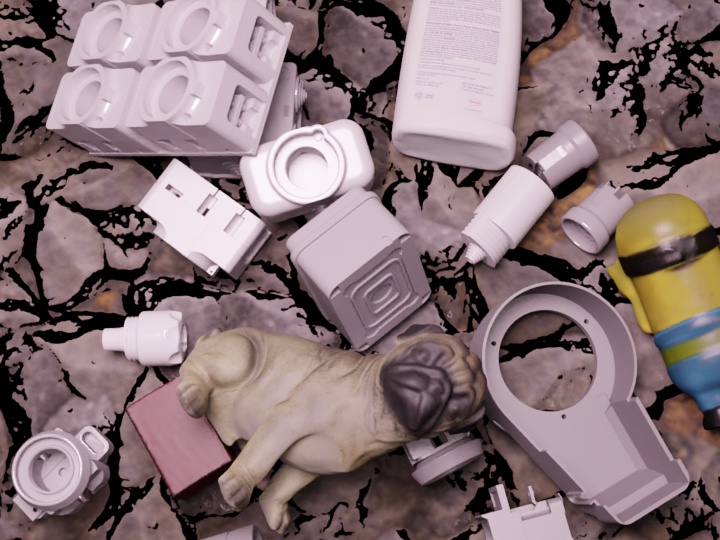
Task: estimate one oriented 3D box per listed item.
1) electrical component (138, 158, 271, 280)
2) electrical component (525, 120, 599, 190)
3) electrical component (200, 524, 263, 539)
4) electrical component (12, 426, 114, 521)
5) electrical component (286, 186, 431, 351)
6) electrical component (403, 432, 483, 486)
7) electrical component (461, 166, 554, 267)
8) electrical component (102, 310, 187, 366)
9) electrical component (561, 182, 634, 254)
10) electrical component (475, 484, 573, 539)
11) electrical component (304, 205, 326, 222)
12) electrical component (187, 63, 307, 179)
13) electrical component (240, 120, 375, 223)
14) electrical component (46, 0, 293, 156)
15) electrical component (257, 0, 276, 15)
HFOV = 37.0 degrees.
[{"bbox_3d":[-0.124,-0.036,0.846,0.089,0.050,0.055,36,84,6],"label":"electrical component"},{"bbox_3d":[0.161,-0.091,0.863,0.046,0.040,0.040,-36,79,-1],"label":"electrical component"},{"bbox_3d":[-0.095,0.218,0.787,0.047,0.055,0.055,-13,77,2],"label":"electrical component"},{"bbox_3d":[-0.226,0.150,0.803,0.058,0.057,0.078,43,81,10],"label":"electrical component"},{"bbox_3d":[0.000,0.000,0.803,0.078,0.113,0.057,-38,61,-8],"label":"electrical component"},{"bbox_3d":[0.056,0.124,0.804,0.078,0.058,0.057,-27,75,-4],"label":"electrical component"},{"bbox_3d":[0.111,-0.038,0.848,0.043,0.043,0.081,38,81,9],"label":"electrical component"},{"bbox_3d":[-0.167,0.053,0.833,0.062,0.043,0.043,-2,77,2],"label":"electrical component"},{"bbox_3d":[0.189,-0.042,0.850,0.046,0.040,0.040,-43,79,-14],"label":"electrical component"},{"bbox_3d":[0.123,0.196,0.794,0.064,0.042,0.081,-14,77,-4],"label":"electrical component"},{"bbox_3d":[-0.028,-0.047,0.855,0.044,0.044,0.065,-23,82,-4],"label":"electrical component"},{"bbox_3d":[-0.093,-0.122,0.870,0.100,0.048,0.099,3,77,1],"label":"electrical component"},{"bbox_3d":[-0.039,-0.074,0.806,0.095,0.059,0.053,-18,87,-1],"label":"electrical component"},{"bbox_3d":[-0.152,-0.148,0.822,0.186,0.060,0.105,4,74,38],"label":"electrical component"},{"bbox_3d":[-0.097,-0.201,0.886,0.047,0.055,0.055,2,77,6],"label":"electrical component"}]
